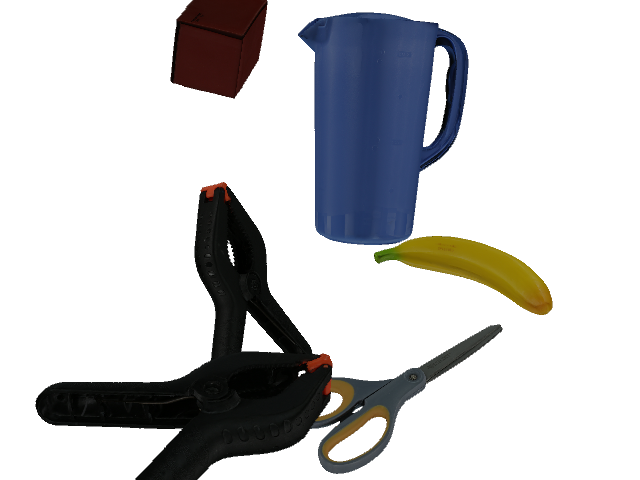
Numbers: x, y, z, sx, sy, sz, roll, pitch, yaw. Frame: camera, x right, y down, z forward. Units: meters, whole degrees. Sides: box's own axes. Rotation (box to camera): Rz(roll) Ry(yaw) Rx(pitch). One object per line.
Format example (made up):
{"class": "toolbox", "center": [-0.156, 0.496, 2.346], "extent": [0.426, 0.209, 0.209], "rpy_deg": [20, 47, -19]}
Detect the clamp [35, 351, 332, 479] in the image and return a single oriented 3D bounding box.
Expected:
{"class": "clamp", "center": [-0.062, 0.104, 0.594], "extent": [0.171, 0.039, 0.120], "rpy_deg": [-11, 37, -22]}

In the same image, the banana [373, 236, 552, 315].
{"class": "banana", "center": [0.149, 0.030, 1.034], "extent": [0.198, 0.037, 0.069], "rpy_deg": [15, 43, 39]}

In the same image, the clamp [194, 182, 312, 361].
{"class": "clamp", "center": [-0.071, 0.048, 1.027], "extent": [0.036, 0.210, 0.164], "rpy_deg": [-12, -1, 30]}

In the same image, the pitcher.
{"class": "pitcher", "center": [0.064, -0.122, 1.157], "extent": [0.149, 0.243, 0.144], "rpy_deg": [9, 12, 28]}

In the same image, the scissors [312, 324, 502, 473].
{"class": "scissors", "center": [0.055, 0.110, 0.863], "extent": [0.096, 0.016, 0.201], "rpy_deg": [25, 48, 30]}

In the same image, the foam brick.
{"class": "foam brick", "center": [-0.077, -0.152, 0.811], "extent": [0.053, 0.051, 0.078], "rpy_deg": [14, 34, 5]}
